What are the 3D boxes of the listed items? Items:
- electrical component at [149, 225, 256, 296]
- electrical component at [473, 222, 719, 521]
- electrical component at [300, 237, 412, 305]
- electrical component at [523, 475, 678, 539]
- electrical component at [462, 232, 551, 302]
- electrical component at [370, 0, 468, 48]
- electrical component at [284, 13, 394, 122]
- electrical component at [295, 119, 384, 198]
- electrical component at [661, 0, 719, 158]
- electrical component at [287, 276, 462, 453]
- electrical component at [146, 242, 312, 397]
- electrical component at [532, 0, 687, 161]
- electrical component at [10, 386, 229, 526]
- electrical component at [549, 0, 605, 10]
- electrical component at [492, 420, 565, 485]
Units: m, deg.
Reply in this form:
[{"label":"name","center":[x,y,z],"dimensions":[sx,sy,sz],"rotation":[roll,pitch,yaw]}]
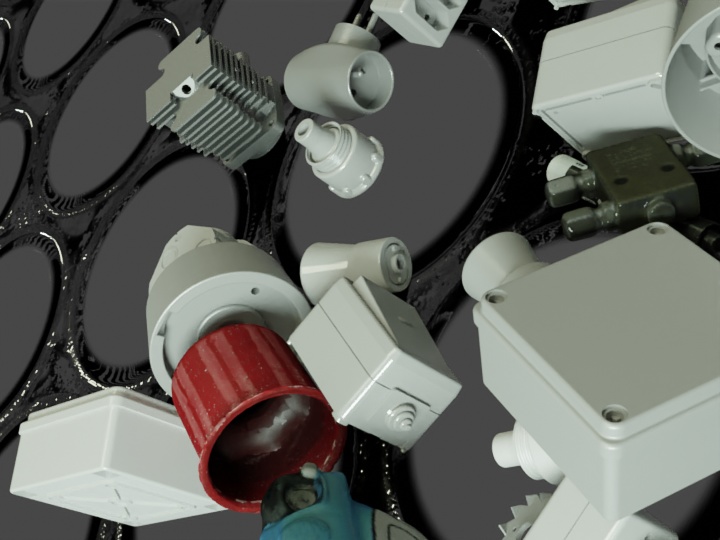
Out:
[{"label":"electrical component","center":[-0.112,0.008,0.790],"dimensions":[0.080,0.051,0.080],"rotation":[-25,50,34]},{"label":"electrical component","center":[0.124,0.040,0.480],"dimensions":[0.109,0.056,0.108],"rotation":[-22,38,-16]},{"label":"electrical component","center":[0.000,0.000,0.687],"dimensions":[0.065,0.044,0.044],"rotation":[-9,60,37]},{"label":"electrical component","center":[0.113,0.139,0.473],"dimensions":[0.065,0.047,0.077],"rotation":[-57,39,2]},{"label":"electrical component","center":[0.088,0.011,0.584],"dimensions":[0.045,0.045,0.055],"rotation":[-50,40,10]},{"label":"electrical component","center":[0.041,-0.211,0.774],"dimensions":[0.076,0.047,0.083],"rotation":[26,86,51]},{"label":"electrical component","center":[-0.009,-0.154,0.791],"dimensions":[0.077,0.044,0.079],"rotation":[12,75,49]},{"label":"electrical component","center":[-0.018,-0.082,0.740],"dimensions":[0.048,0.062,0.048],"rotation":[-26,49,34]},{"label":"electrical component","center":[0.196,-0.102,0.505],"dimensions":[0.099,0.099,0.064],"rotation":[-8,54,44]},{"label":"electrical component","center":[0.013,0.055,0.621],"dimensions":[0.061,0.062,0.096],"rotation":[-50,40,10]},{"label":"electrical component","center":[-0.089,0.033,0.710],"dimensions":[0.108,0.108,0.060],"rotation":[-49,34,12]},{"label":"electrical component","center":[0.141,-0.104,0.588],"dimensions":[0.096,0.062,0.061],"rotation":[-9,60,43]},{"label":"electrical component","center":[-0.155,0.127,0.713],"dimensions":[0.109,0.109,0.056],"rotation":[-19,55,38]},{"label":"electrical component","center":[0.125,-0.211,0.647],"dimensions":[0.062,0.096,0.061],"rotation":[5,69,48]},{"label":"electrical component","center":[0.095,0.085,0.530],"dimensions":[0.062,0.043,0.043],"rotation":[-19,53,40]}]
